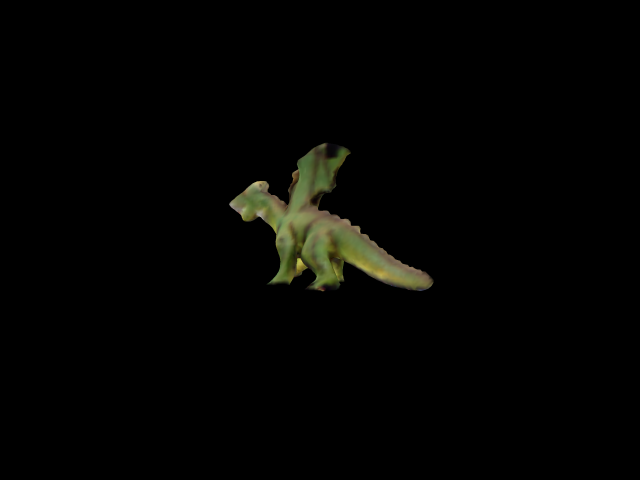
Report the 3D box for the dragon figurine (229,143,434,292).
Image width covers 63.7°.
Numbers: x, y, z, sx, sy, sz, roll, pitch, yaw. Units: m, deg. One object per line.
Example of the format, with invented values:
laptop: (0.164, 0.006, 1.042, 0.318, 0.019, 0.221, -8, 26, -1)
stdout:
dragon figurine: (0.003, -0.043, 0.850, 0.409, 0.243, 0.122, -1, -4, 37)
